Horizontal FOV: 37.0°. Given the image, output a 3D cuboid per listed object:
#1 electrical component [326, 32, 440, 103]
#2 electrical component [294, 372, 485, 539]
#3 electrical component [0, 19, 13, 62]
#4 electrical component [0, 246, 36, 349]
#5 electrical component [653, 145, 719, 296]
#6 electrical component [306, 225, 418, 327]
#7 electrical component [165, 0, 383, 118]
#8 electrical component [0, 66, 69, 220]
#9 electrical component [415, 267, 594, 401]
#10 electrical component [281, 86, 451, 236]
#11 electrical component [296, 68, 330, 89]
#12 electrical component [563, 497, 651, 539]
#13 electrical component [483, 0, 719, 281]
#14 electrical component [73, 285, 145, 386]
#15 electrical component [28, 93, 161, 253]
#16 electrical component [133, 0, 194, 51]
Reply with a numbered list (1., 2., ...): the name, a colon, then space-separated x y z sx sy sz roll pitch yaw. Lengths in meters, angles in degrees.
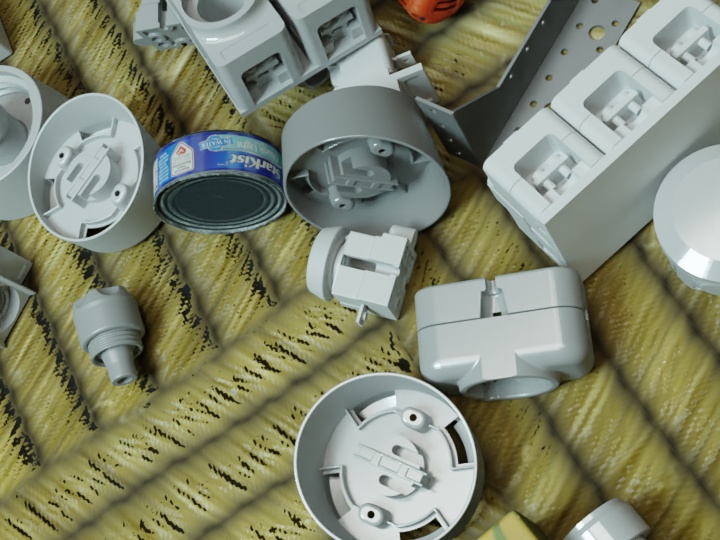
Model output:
1. electrical component: 0.006 -0.118 0.706 0.081 0.042 0.063 -20 63 12
2. electrical component: 0.020 0.111 0.607 0.099 0.064 0.099 -7 70 18
3. electrical component: -0.317 -0.196 0.829 0.047 0.077 0.065 -31 64 8
4. electrical component: -0.274 0.018 0.758 0.064 0.042 0.081 23 80 27
5. electrical component: 0.205 -0.025 0.595 0.080 0.051 0.080 -6 70 18
6. electrical component: 0.000 0.000 0.665 0.055 0.048 0.066 13 77 16
7. electrical component: -0.082 -0.205 0.705 0.105 0.060 0.186 -32 61 -3
8. electrical component: -0.264 -0.097 0.784 0.108 0.060 0.108 -7 70 18
9. electrical component: 0.083 0.039 0.616 0.095 0.054 0.059 -10 69 16
10. electrical component: 0.001 -0.064 0.659 0.099 0.099 0.064 -19 60 13
11. electrical component: -0.048 -0.173 0.743 0.077 0.043 0.079 27 82 26
12. electrical component: 0.139 0.153 0.561 0.045 0.045 0.055 -41 63 3
13. electrical component: 0.150 -0.077 0.610 0.150 0.089 0.061 -43 58 2
14. electrical component: -0.163 0.045 0.708 0.043 0.043 0.062 -26 66 10
15. electrical component: -0.180 -0.063 0.740 0.099 0.064 0.099 -6 70 18
16. electrical component: -0.134 -0.195 0.781 0.066 0.048 0.055 -6 78 18
